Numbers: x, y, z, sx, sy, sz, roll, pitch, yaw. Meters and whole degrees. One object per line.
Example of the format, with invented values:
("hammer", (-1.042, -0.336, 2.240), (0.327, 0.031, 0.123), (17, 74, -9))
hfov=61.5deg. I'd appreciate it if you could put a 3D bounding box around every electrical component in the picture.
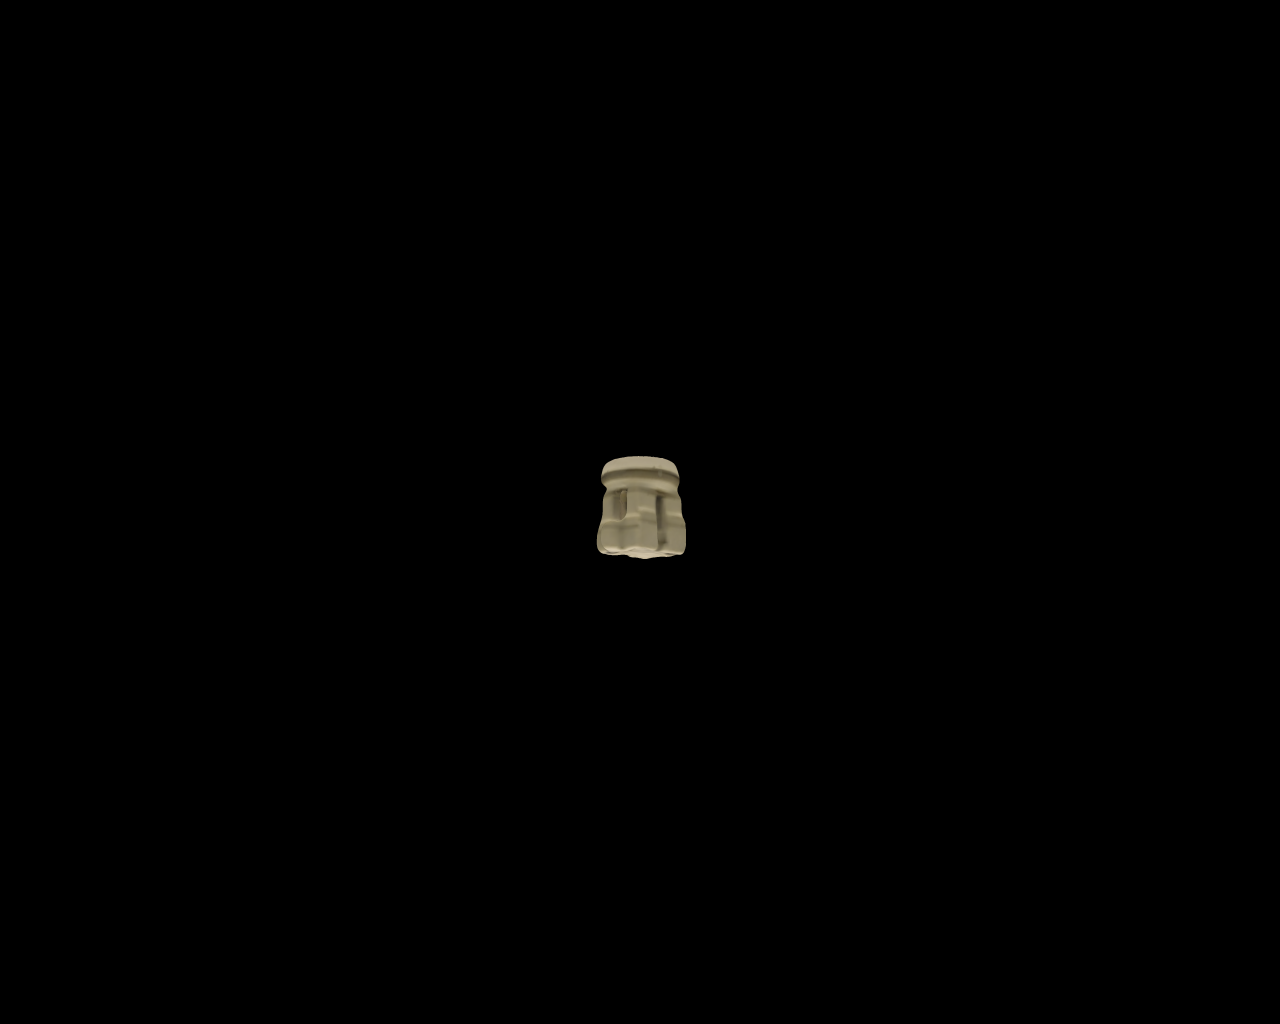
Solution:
("electrical component", (0.001, -0.003, 0.650), (0.048, 0.055, 0.066), (-10, -15, 42))
